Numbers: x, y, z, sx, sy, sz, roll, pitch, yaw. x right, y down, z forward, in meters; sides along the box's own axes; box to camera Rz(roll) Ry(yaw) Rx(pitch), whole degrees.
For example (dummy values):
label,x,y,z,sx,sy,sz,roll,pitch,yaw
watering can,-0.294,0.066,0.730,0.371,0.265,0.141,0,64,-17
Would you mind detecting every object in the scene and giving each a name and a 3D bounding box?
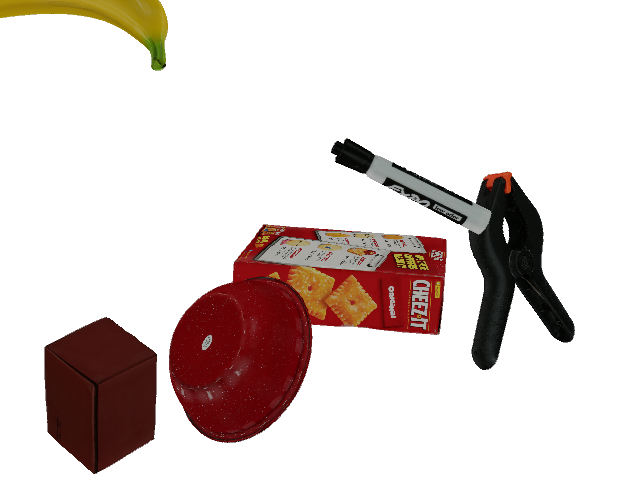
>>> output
label,x,y,z,sx,sy,sz,roll,pitch,yaw
marker,0.063,-0.039,0.748,0.121,0.020,0.020,26,-4,-7
bowl,-0.087,0.100,0.976,0.162,0.162,0.055,0,-22,40
foam brick,-0.143,0.100,0.695,0.053,0.078,0.051,31,40,31
clamp,0.163,0.029,0.943,0.120,0.171,0.039,-23,7,-40
cracker box,0.025,0.040,1.145,0.214,0.072,0.164,5,15,7
banana,-0.193,-0.182,0.820,0.198,0.069,0.037,15,-38,19
